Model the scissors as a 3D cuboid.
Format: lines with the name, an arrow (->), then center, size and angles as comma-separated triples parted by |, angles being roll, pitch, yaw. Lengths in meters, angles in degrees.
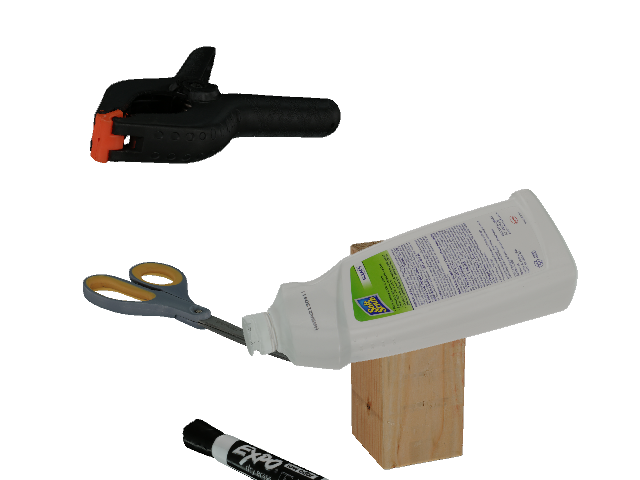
scissors -> -0.099, 0.054, 0.883 | 0.202, 0.016, 0.096 | 13, 24, 17

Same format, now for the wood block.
wood block -> 0.086, 0.109, 1.062 | 0.090, 0.206, 0.091 | -6, 17, -19

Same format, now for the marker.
marker -> -0.035, 0.130, 0.615 | 0.121, 0.020, 0.020 | 16, 10, 38

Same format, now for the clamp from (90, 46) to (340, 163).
clamp -> -0.082, -0.085, 0.661 | 0.120, 0.039, 0.171 | 27, 28, 36

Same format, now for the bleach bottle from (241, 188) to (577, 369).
bleach bottle -> 0.062, 0.036, 0.816 | 0.250, 0.102, 0.068 | -14, -40, -12
